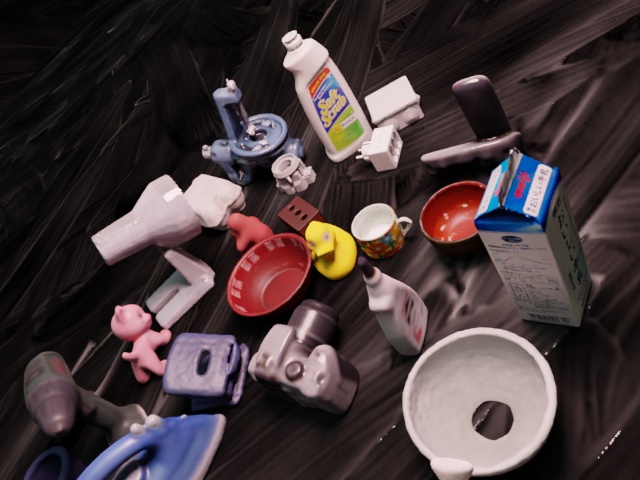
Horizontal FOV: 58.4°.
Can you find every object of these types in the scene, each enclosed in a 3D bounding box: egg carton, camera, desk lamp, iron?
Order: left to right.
[{"bbox_3d":[-0.254,0.319,0.779,0.118,0.142,0.258,25,70,47],"label":"iron"},{"bbox_3d":[-0.280,0.018,1.018,0.203,0.214,0.117,-46,41,-8],"label":"desk lamp"},{"bbox_3d":[-0.225,-0.076,1.176,0.149,0.070,0.107,17,64,44],"label":"egg carton"},{"bbox_3d":[-0.018,0.151,0.790,0.142,0.101,0.137,4,56,39],"label":"camera"}]

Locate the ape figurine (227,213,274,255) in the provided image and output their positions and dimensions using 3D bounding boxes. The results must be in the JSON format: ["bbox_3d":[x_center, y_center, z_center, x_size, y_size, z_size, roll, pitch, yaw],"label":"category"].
[{"bbox_3d":[-0.132,-0.016,1.034,0.075,0.092,0.078,4,56,39],"label":"ape figurine"}]

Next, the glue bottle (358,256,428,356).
[{"bbox_3d":[0.088,0.075,0.724,0.037,0.174,0.078,-10,49,30],"label":"glue bottle"}]

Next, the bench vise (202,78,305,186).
[{"bbox_3d":[-0.163,-0.203,1.129,0.207,0.220,0.121,-24,43,17],"label":"bench vise"}]

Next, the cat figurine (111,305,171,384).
[{"bbox_3d":[-0.319,0.166,0.985,0.067,0.118,0.127,-29,41,11],"label":"cat figurine"}]

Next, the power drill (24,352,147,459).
[{"bbox_3d":[-0.349,0.256,0.855,0.228,0.209,0.076,25,70,46],"label":"power drill"}]

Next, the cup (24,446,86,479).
[{"bbox_3d":[-0.387,0.381,0.856,0.091,0.095,0.118,10,60,41],"label":"cup"}]

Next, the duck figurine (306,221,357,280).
[{"bbox_3d":[0.008,0.003,0.917,0.077,0.086,0.104,-28,42,12],"label":"duck figurine"}]

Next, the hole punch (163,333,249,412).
[{"bbox_3d":[-0.171,0.194,0.872,0.101,0.091,0.108,-17,45,24],"label":"hole punch"}]

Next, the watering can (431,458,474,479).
[{"bbox_3d":[0.103,0.285,0.505,0.100,0.195,0.173,-21,44,20],"label":"watering can"}]

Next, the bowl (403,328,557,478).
[{"bbox_3d":[0.181,0.186,0.631,0.167,0.075,0.167,-20,44,21],"label":"bowl"}]

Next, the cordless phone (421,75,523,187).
[{"bbox_3d":[0.209,-0.160,0.841,0.147,0.186,0.094,-13,47,27],"label":"cordless phone"}]
